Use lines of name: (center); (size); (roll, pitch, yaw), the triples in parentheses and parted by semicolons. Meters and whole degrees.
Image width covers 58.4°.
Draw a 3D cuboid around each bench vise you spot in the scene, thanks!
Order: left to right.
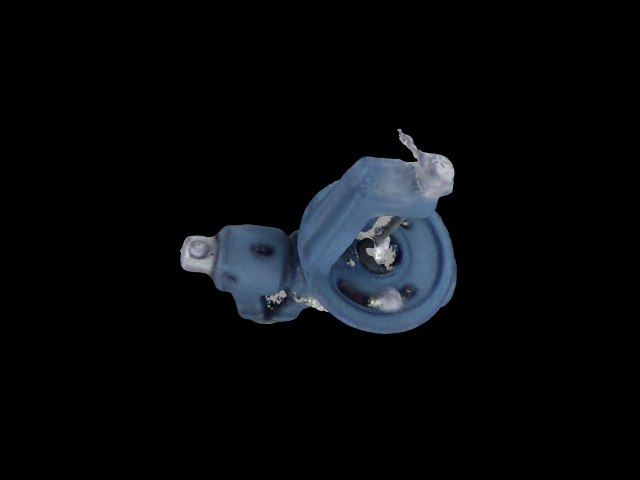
bench vise: (0.007, 0.012, 0.396); (0.207, 0.220, 0.121); (-17, 70, -6)
